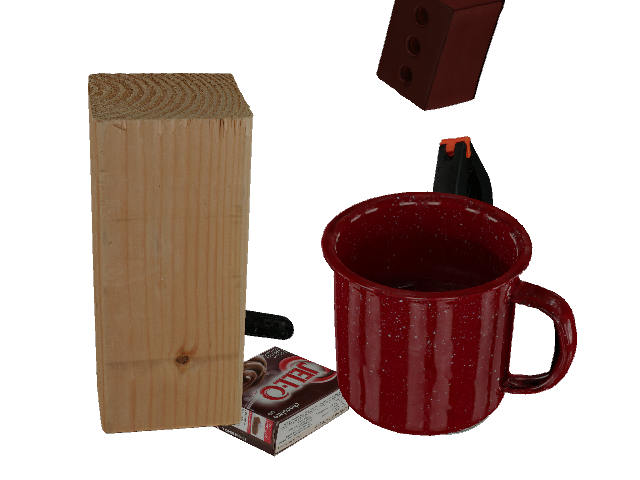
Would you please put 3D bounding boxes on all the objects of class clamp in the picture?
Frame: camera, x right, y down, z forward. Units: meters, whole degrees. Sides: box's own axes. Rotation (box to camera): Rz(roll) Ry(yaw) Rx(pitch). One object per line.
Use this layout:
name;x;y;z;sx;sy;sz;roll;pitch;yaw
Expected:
clamp;-0.156;0.084;1.136;0.210;0.036;0.164;18;21;28
clamp;0.128;-0.002;0.944;0.039;0.171;0.120;-10;15;31

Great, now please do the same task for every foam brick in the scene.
foam brick;0.079;-0.135;0.717;0.051;0.078;0.053;-21;48;-36

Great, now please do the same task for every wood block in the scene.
wood block;-0.096;0.007;0.664;0.090;0.206;0.090;-2;26;-13

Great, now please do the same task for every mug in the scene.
mug;0.058;0.037;0.486;0.117;0.081;0.093;12;33;22

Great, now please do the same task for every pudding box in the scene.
pudding box;-0.039;0.139;0.942;0.090;0.039;0.113;17;26;32

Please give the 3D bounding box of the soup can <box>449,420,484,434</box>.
soup can;0.082;0.080;0.736;0.068;0.068;0.102;0;20;-2
